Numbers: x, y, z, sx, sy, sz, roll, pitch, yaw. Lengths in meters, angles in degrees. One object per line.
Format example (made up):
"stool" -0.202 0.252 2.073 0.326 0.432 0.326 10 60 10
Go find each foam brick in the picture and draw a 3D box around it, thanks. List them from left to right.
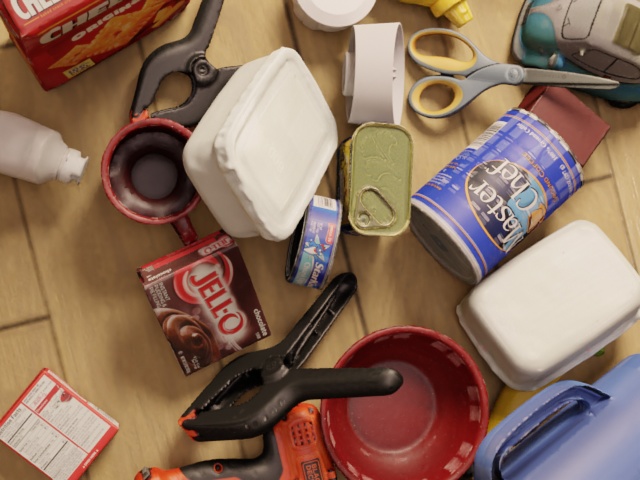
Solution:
"foam brick" 0.232 -0.111 1.042 0.078 0.053 0.051 38 83 -7

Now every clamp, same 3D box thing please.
"clamp" -0.112 -0.169 0.988 0.171 0.039 0.120 -33 98 -11
"clamp" -0.033 0.117 0.971 0.210 0.164 0.036 -26 124 10

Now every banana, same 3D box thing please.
"banana" 0.203 0.166 1.038 0.069 0.037 0.197 38 83 -7

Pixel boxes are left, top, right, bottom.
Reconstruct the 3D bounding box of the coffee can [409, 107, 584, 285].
"coffee can" 0.161 -0.041 1.003 0.140 0.103 0.103 -41 96 -9

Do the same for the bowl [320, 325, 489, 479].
"bowl" 0.074 0.160 1.006 0.162 0.055 0.162 0 88 -10

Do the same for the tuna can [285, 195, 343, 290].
"tuna can" -0.006 0.001 0.980 0.033 0.086 0.086 13 86 -8

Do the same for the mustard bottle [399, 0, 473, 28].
"mustard bottle" 0.085 -0.286 1.018 0.096 0.058 0.191 -37 95 -14

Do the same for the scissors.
"scissors" 0.170 -0.141 1.015 0.202 0.016 0.096 24 97 15

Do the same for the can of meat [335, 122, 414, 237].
"can of meat" 0.047 -0.053 0.992 0.057 0.084 0.102 3 88 -11

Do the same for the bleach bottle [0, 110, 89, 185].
"bleach bottle" -0.324 -0.104 0.918 0.250 0.102 0.068 20 89 -8

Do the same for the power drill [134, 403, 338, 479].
"power drill" -0.068 0.258 0.979 0.187 0.057 0.184 -12 87 -13

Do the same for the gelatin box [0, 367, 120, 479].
"gelatin box" -0.238 0.170 0.964 0.089 0.030 0.073 39 84 -6

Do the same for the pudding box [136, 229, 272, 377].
"pudding box" -0.103 0.056 0.961 0.090 0.039 0.113 -25 128 -9

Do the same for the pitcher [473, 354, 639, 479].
"pitcher" 0.245 0.205 0.980 0.242 0.149 0.145 -36 68 -23

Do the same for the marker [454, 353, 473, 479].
"marker" 0.140 0.170 1.035 0.020 0.020 0.121 -4 89 -10

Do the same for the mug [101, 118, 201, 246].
"mug" -0.143 -0.048 0.959 0.093 0.081 0.117 -32 94 -10

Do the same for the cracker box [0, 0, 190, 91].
"cracker box" -0.184 -0.208 0.889 0.164 0.214 0.072 -33 94 -10
